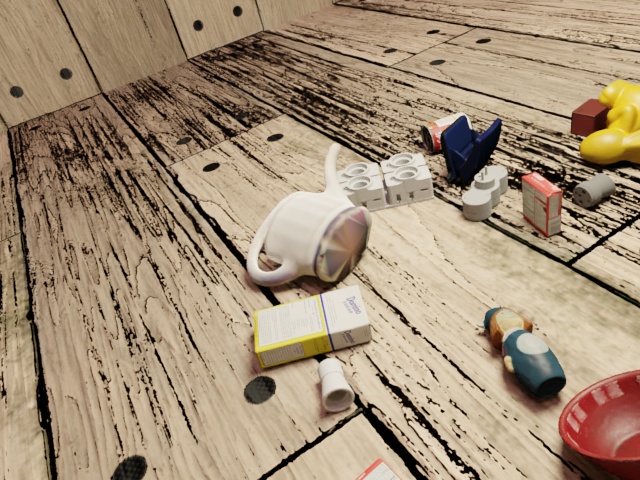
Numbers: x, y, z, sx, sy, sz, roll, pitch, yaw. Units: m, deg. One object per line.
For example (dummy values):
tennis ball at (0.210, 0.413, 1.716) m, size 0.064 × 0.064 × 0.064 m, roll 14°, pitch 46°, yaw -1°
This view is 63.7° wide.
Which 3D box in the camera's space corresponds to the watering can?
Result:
watering can at (0.003, -0.049, 0.971) m, size 0.226 × 0.102 × 0.352 m, roll 18°, pitch 63°, yaw 39°
